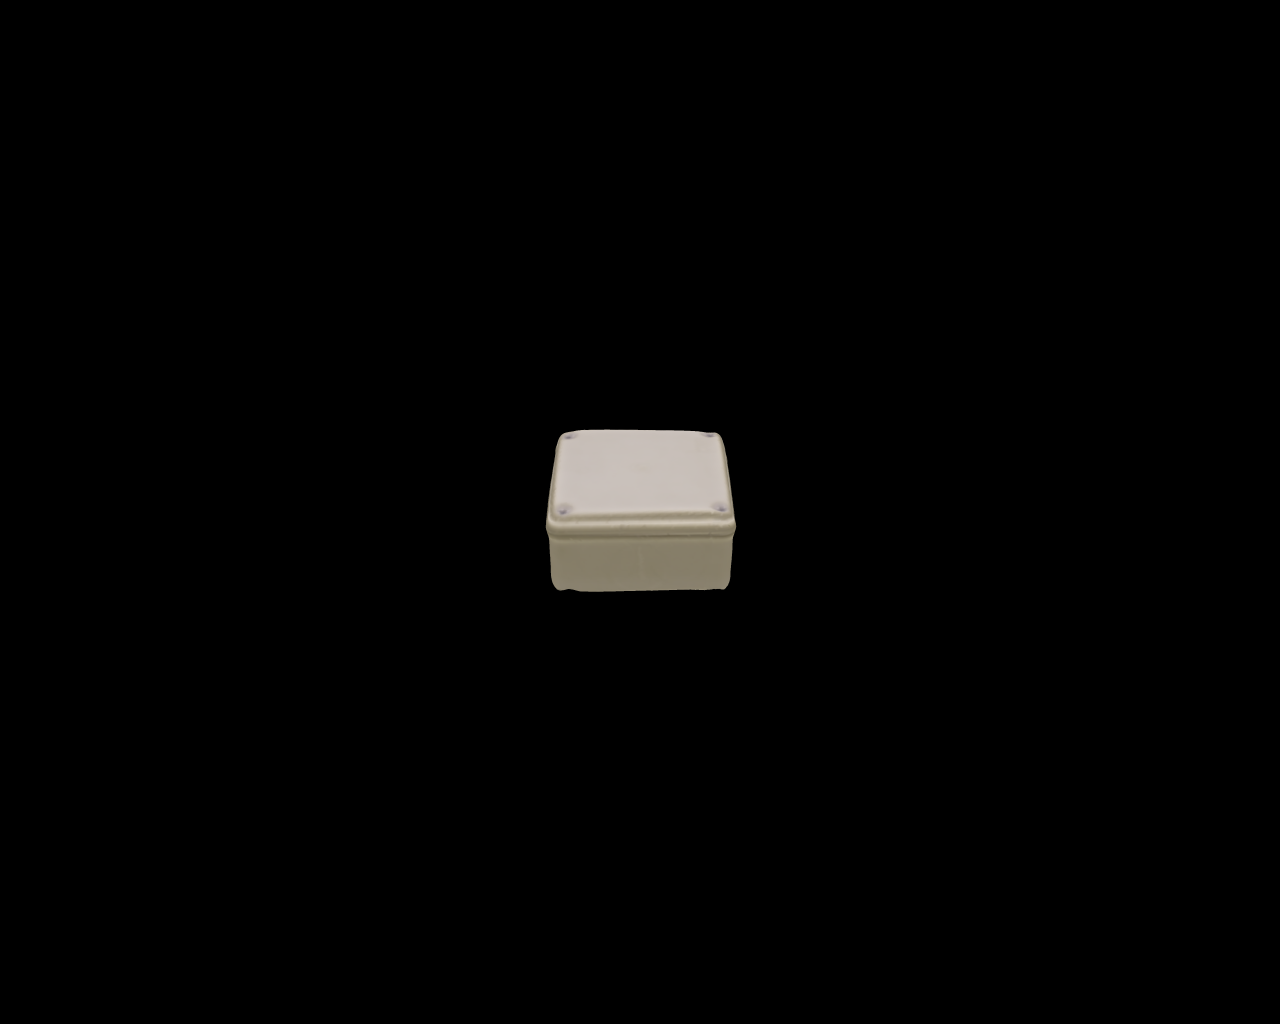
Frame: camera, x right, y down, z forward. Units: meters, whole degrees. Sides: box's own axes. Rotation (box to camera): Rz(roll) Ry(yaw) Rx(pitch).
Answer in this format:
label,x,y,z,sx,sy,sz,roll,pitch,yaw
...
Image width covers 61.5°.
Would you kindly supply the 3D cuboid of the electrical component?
label,x,y,z,sx,sy,sz,roll,pitch,yaw
electrical component,0.001,-0.003,0.650,0.109,0.056,0.109,0,32,0
